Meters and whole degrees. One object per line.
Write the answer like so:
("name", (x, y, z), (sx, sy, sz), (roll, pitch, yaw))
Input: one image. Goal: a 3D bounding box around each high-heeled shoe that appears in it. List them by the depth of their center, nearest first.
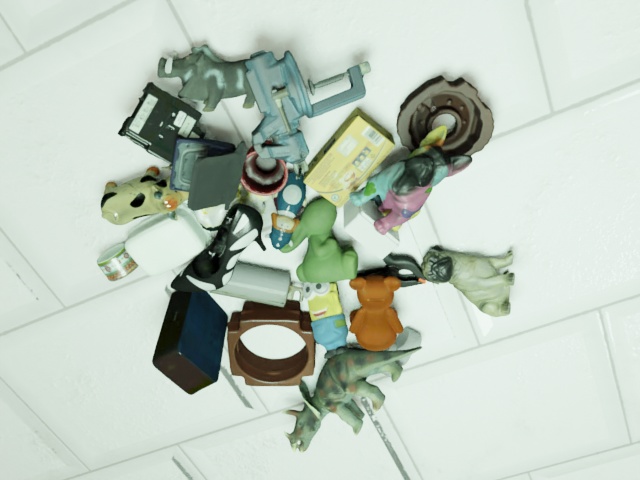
("high-heeled shoe", (-0.217, 0.020, 1.065), (0.249, 0.086, 0.145), (-26, 139, 5))

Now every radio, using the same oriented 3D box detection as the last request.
("radio", (-0.272, 0.208, 1.158), (0.073, 0.230, 0.131), (-28, 120, 16))

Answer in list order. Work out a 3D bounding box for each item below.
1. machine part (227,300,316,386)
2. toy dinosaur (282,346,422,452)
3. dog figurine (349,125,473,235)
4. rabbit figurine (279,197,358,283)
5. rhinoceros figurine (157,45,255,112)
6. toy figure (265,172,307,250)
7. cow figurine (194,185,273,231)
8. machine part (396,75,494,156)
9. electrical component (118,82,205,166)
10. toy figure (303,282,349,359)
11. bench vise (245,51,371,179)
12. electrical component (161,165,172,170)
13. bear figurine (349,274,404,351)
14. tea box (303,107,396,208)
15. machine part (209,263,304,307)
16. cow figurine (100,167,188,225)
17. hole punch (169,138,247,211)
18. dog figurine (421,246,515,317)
("machine part", (-0.110, 0.240, 1.255), (0.202, 0.087, 0.200), (-1, 119, -1))
("toy dinosaur", (0.059, 0.332, 1.266), (0.192, 0.131, 0.404), (34, 112, 5))
("dog figurine", (0.177, -0.111, 0.992), (0.219, 0.191, 0.108), (-40, 80, 30))
("rabbit figurine", (-0.002, -0.003, 1.122), (0.159, 0.121, 0.170), (-7, 99, 9))
("rhinoceros figurine", (-0.195, -0.292, 0.969), (0.190, 0.073, 0.112), (3, 120, -2))
("toy figure", (-0.067, -0.057, 1.064), (0.064, 0.154, 0.057), (8, 165, 16))
("cow figurine", (-0.171, -0.062, 1.097), (0.167, 0.068, 0.098), (-8, 125, 8))
("machine part", (0.233, -0.220, 1.016), (0.179, 0.056, 0.179), (1, 120, 2))
("electrical component", (-0.281, -0.204, 0.981), (0.134, 0.058, 0.115), (32, 91, -30))
("toy figure", (0.015, 0.162, 1.172), (0.082, 0.089, 0.180), (-17, 83, 1))
("bench vise", (-0.017, -0.237, 0.938), (0.241, 0.129, 0.223), (-22, 98, -3))
("electrical component", (-0.279, -0.181, 1.045), (0.078, 0.045, 0.102), (-10, 118, 8))
("bear figurine", (0.117, 0.140, 1.172), (0.120, 0.132, 0.195), (-6, 118, 3))
("tea box", (0.055, -0.158, 1.044), (0.098, 0.068, 0.169), (36, 114, -17))
("machine part", (-0.153, 0.094, 1.179), (0.243, 0.079, 0.079), (11, 118, -5))
("cow figurine", (-0.339, -0.082, 1.052), (0.195, 0.127, 0.085), (-16, 128, 11))
("hole punch", (-0.206, -0.124, 0.977), (0.092, 0.116, 0.142), (35, 123, 32))
("dog figurine", (0.319, 0.097, 1.178), (0.191, 0.121, 0.172), (3, 117, 15))
